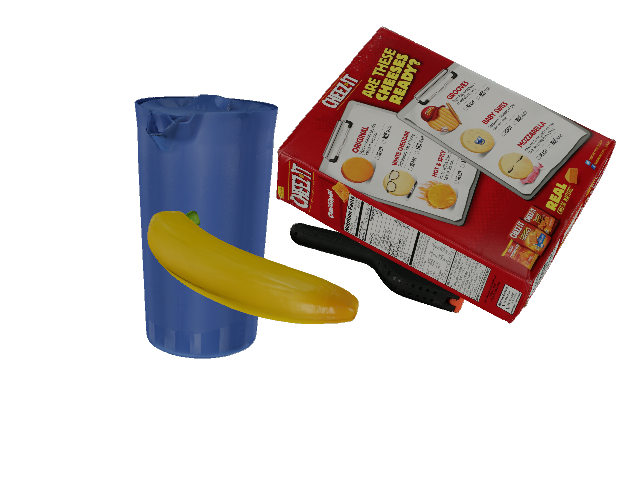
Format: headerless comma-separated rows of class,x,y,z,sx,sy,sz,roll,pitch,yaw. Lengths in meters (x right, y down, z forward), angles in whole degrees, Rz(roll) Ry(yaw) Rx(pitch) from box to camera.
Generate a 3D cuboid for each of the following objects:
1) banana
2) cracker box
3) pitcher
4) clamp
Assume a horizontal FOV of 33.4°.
banana,-0.061,0.013,0.700,0.069,0.037,0.198,-20,32,-33
cracker box,0.096,-0.054,0.835,0.214,0.164,0.072,28,-33,14
pitcher,-0.106,-0.019,1.030,0.149,0.243,0.145,-2,15,-19
clamp,0.077,0.017,1.245,0.164,0.036,0.210,-21,50,-38
